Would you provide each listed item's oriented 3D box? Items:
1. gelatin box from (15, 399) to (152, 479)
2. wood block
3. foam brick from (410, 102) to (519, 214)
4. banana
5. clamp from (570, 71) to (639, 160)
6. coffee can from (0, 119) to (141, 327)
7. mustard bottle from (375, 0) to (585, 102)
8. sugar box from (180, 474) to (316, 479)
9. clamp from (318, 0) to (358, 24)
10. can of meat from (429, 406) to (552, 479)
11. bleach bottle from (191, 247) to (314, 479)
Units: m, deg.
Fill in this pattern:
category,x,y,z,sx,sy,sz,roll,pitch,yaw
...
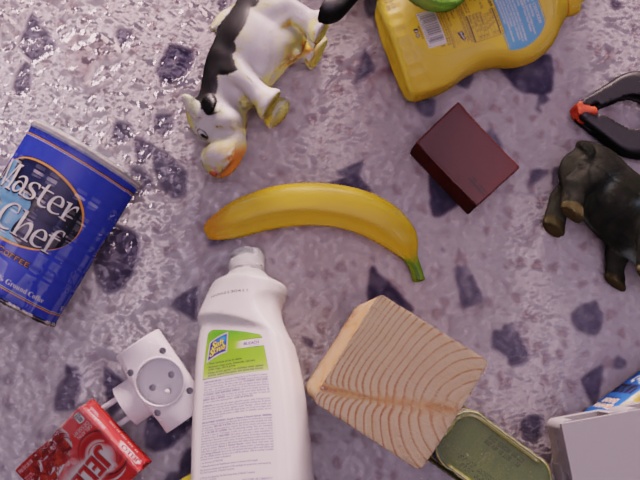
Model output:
category,x,y,z,sx,sy,sz,roll,pitch,yaw
gelatin box,-0.196,0.187,0.883,0.089,0.030,0.073,-43,87,16
wood block,0.050,0.107,0.825,0.091,0.206,0.090,33,84,1
foam brick,0.124,-0.070,0.924,0.053,0.051,0.078,-42,87,-5
banana,0.001,-0.016,0.921,0.198,0.037,0.069,12,83,-1
clamp,0.310,-0.099,0.940,0.171,0.039,0.120,-5,78,2
coffee can,-0.227,-0.014,0.880,0.103,0.103,0.140,30,84,1
mustard bottle,0.151,-0.195,0.934,0.191,0.058,0.096,-19,80,-4
sugar box,-0.085,0.234,0.888,0.176,0.048,0.093,-28,82,-8
clamp,0.051,-0.282,0.937,0.209,0.036,0.165,-25,67,-19
can of meat,0.136,0.181,0.882,0.102,0.084,0.057,36,84,3
bleach bottle,-0.052,0.122,0.862,0.103,0.068,0.251,-9,62,14
